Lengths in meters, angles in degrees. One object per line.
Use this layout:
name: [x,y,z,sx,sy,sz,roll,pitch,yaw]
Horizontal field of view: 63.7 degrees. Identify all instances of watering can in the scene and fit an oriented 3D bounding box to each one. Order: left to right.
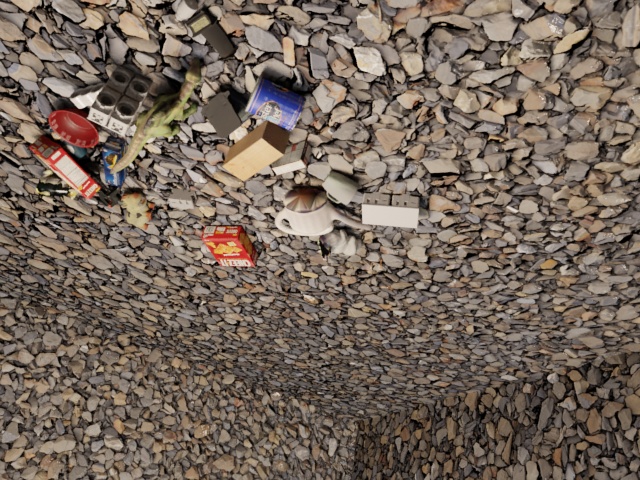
watering can: [0.005,-0.091,1.806,0.347,0.106,0.219,-4,144,8]

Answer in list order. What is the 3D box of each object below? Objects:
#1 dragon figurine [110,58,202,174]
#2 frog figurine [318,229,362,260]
dragon figurine: [-0.459,-0.333,1.430,0.121,0.411,0.244,40,177,-12]
frog figurine: [0.079,0.008,1.944,0.160,0.125,0.134,-20,150,-19]
